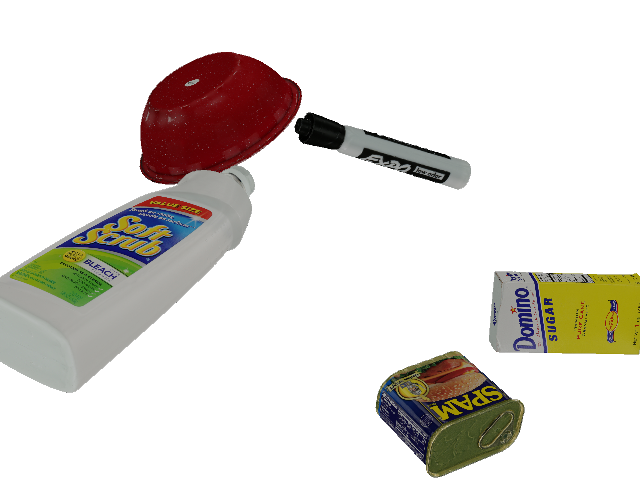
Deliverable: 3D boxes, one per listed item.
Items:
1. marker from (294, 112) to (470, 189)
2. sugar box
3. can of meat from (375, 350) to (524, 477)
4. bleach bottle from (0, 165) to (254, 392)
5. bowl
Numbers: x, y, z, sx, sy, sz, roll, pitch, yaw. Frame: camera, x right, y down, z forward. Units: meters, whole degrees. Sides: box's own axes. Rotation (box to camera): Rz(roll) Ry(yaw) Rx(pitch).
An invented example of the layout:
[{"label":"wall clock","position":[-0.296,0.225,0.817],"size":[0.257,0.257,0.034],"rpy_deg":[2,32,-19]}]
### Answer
[{"label":"marker","position":[0.039,-0.054,0.649],"size":[0.121,0.020,0.020],"rpy_deg":[14,-7,-28]},{"label":"sugar box","position":[0.294,0.087,1.275],"size":[0.176,0.093,0.048],"rpy_deg":[0,18,-4]},{"label":"can of meat","position":[0.111,0.148,0.931],"size":[0.101,0.057,0.084],"rpy_deg":[-15,36,-28]},{"label":"bleach bottle","position":[-0.139,0.009,0.813],"size":[0.103,0.068,0.250],"rpy_deg":[22,41,23]},{"label":"bowl","position":[-0.101,-0.120,0.948],"size":[0.162,0.055,0.162],"rpy_deg":[-20,33,13]}]
